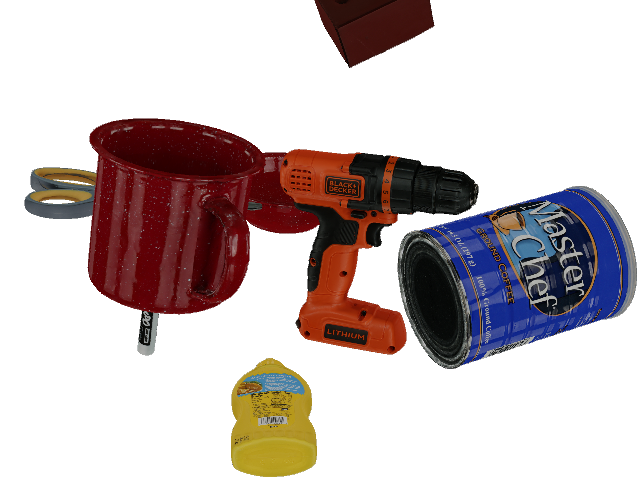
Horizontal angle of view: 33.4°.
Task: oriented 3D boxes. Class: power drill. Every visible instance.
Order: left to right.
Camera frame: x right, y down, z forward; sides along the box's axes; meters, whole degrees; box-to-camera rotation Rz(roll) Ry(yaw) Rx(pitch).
[{"bbox_3d":[0.050,0.010,1.003,0.185,0.188,0.057,9,20,17],"label":"power drill"}]

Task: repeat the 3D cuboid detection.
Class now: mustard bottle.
[{"bbox_3d":[-0.057,0.198,1.261,0.096,0.058,0.191,-3,27,-3],"label":"mustard bottle"}]

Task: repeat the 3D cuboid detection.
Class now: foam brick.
[{"bbox_3d":[0.041,-0.182,0.825,0.078,0.053,0.051,-27,-32,-1],"label":"foam brick"}]

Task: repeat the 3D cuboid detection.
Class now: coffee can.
[{"bbox_3d":[0.142,0.025,0.779,0.140,0.103,0.103,-15,5,-19],"label":"coffee can"}]

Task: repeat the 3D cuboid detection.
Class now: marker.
[{"bbox_3d":[-0.181,0.073,1.140,0.020,0.121,0.020,9,36,-7],"label":"marker"}]

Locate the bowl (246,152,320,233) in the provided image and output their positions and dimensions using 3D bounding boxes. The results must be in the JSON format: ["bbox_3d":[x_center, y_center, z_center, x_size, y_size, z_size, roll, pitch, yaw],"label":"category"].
[{"bbox_3d":[-0.044,-0.052,1.284,0.162,0.055,0.162,4,26,-2],"label":"bowl"}]

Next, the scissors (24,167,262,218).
[{"bbox_3d":[-0.158,-0.031,0.899,0.202,0.016,0.096,11,25,12],"label":"scissors"}]

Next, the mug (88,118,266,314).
[{"bbox_3d":[-0.074,-0.008,0.568,0.093,0.081,0.117,-9,29,-39],"label":"mug"}]
